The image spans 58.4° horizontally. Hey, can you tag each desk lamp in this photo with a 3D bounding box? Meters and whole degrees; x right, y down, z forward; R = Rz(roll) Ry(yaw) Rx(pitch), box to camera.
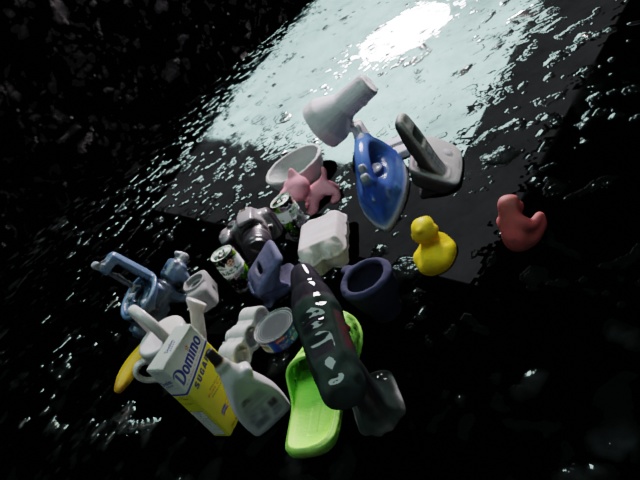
[{"bbox_3d":[0.091,-0.273,1.355,0.203,0.214,0.118,-21,32,21],"label":"desk lamp"}]

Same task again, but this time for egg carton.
[{"bbox_3d":[0.011,0.004,1.171,0.107,0.070,0.150,-24,31,18],"label":"egg carton"}]

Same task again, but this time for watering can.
[{"bbox_3d":[-0.282,0.183,1.070,0.100,0.194,0.173,-8,38,38],"label":"watering can"}]

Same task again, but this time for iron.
[{"bbox_3d":[0.111,-0.141,1.212,0.118,0.142,0.258,-23,31,18],"label":"iron"}]

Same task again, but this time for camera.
[{"bbox_3d":[-0.166,-0.005,1.330,0.143,0.101,0.136,-29,29,8],"label":"camera"}]

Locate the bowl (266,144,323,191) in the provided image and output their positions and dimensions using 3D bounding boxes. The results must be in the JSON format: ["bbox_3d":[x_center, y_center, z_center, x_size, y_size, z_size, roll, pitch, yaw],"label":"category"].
[{"bbox_3d":[-0.054,-0.173,1.496,0.167,0.075,0.167,-25,30,16],"label":"bowl"}]

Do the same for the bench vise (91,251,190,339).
[{"bbox_3d":[-0.403,0.088,1.307,0.121,0.220,0.208,-8,38,38],"label":"bench vise"}]

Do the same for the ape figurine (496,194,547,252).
[{"bbox_3d":[0.309,-0.033,0.903,0.076,0.092,0.077,-45,31,-18],"label":"ape figurine"}]

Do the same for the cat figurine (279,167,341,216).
[{"bbox_3d":[-0.029,-0.124,1.354,0.127,0.118,0.067,-29,30,9],"label":"cat figurine"}]

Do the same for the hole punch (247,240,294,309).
[{"bbox_3d":[-0.105,0.068,1.170,0.101,0.091,0.108,-35,29,-2],"label":"hole punch"}]

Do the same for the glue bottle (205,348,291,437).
[{"bbox_3d":[-0.118,0.221,0.869,0.078,0.173,0.037,-40,30,-10],"label":"glue bottle"}]

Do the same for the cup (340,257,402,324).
[{"bbox_3d":[0.085,0.088,0.945,0.092,0.095,0.117,-43,30,-16],"label":"cup"}]

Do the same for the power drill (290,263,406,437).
[{"bbox_3d":[0.031,0.158,0.776,0.075,0.209,0.229,-31,29,6],"label":"power drill"}]

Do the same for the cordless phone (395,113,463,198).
[{"bbox_3d":[0.211,-0.191,1.142,0.094,0.185,0.147,-18,33,27],"label":"cordless phone"}]

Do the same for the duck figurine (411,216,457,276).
[{"bbox_3d":[0.185,0.003,0.981,0.077,0.086,0.104,-18,33,26],"label":"duck figurine"}]
